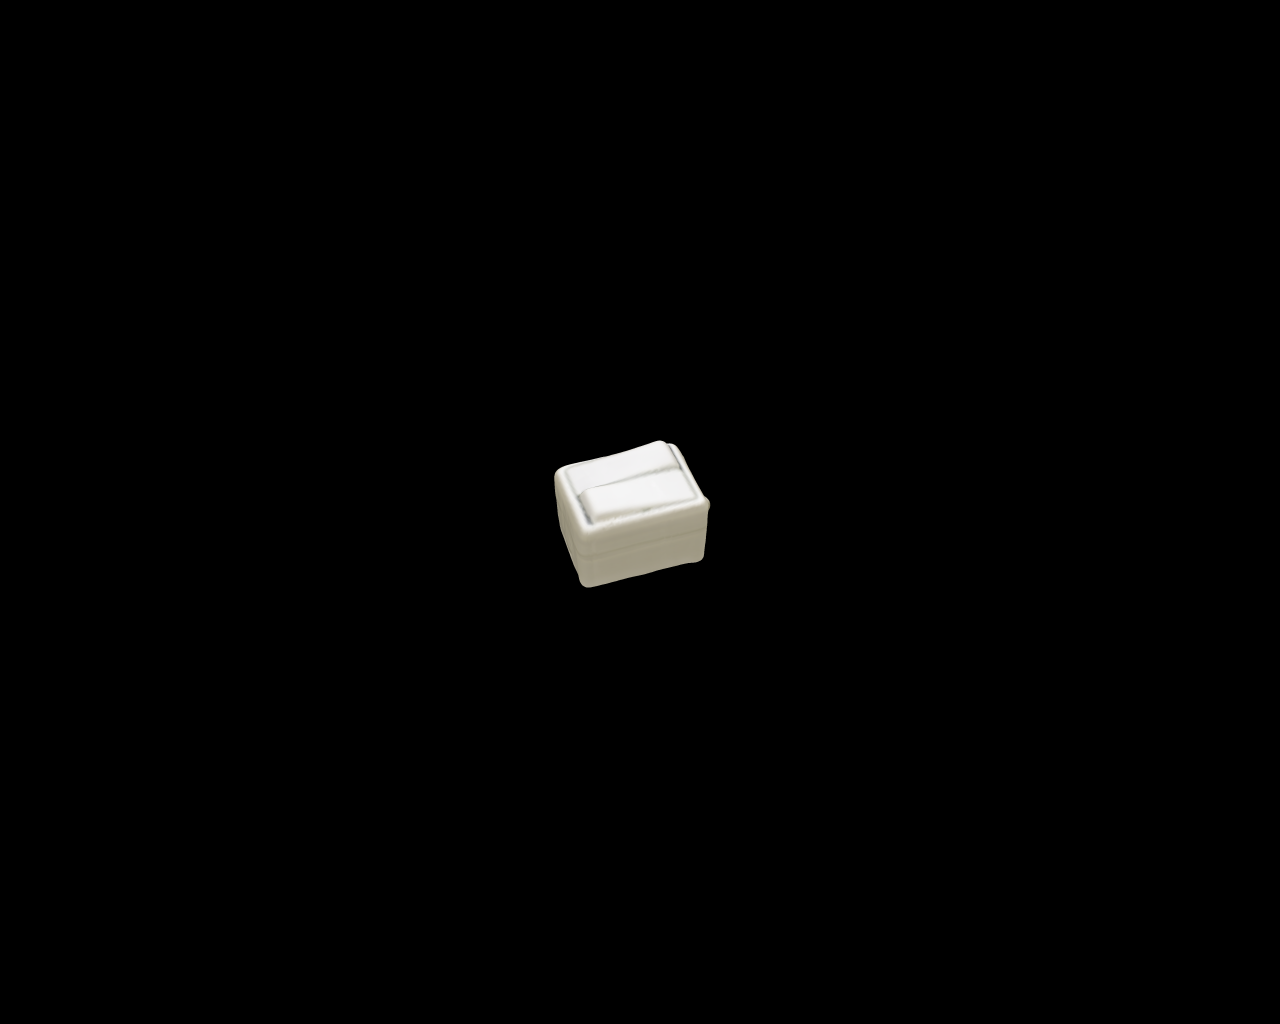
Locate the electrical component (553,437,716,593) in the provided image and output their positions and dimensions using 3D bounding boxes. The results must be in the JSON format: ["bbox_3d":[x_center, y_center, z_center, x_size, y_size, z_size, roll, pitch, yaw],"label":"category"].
[{"bbox_3d":[0.001,-0.003,0.650,0.096,0.061,0.062,-13,47,-12],"label":"electrical component"}]
